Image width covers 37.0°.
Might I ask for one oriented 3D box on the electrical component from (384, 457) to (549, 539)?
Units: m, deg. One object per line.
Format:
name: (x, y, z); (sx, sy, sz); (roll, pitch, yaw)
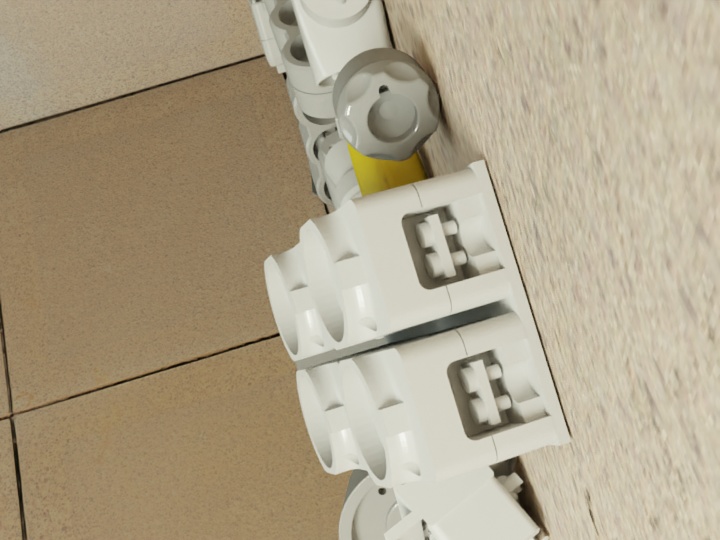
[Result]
electrical component: (0.058, 0.139, 0.562); (0.063, 0.079, 0.121); (48, 167, 24)

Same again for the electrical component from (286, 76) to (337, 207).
electrical component: (-0.028, -0.128, 0.932); (0.073, 0.052, 0.138); (-108, 3, -47)

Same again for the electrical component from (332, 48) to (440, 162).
electrical component: (0.009, -0.075, 0.466); (0.062, 0.043, 0.043); (-107, 2, -62)

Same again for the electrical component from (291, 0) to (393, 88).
electrical component: (-0.012, -0.137, 0.534); (0.079, 0.043, 0.077); (135, 118, -88)

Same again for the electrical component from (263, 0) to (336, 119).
electrical component: (-0.024, -0.142, 0.709); (0.138, 0.052, 0.073); (-108, -1, -46)

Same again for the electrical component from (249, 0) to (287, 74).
electrical component: (-0.053, -0.202, 0.874); (0.096, 0.062, 0.061); (-112, 6, -68)

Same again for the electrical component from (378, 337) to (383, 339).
electrical component: (0.000, 0.000, 0.719); (0.078, 0.058, 0.057); (59, 173, 49)

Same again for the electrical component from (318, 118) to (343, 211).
electrical component: (-0.008, -0.084, 0.846); (0.077, 0.044, 0.079); (-108, 3, -46)

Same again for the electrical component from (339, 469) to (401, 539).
electrical component: (0.040, 0.161, 0.723); (0.060, 0.108, 0.108); (-91, -15, -73)

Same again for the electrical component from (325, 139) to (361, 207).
electrical component: (0.003, -0.060, 0.751); (0.045, 0.045, 0.055); (75, 177, -48)

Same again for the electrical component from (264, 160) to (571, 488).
electrical component: (0.010, 0.031, 0.466); (0.186, 0.060, 0.105); (150, 104, -75)
